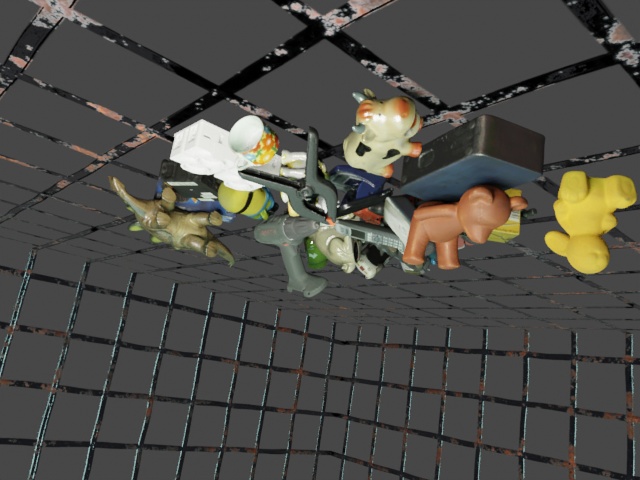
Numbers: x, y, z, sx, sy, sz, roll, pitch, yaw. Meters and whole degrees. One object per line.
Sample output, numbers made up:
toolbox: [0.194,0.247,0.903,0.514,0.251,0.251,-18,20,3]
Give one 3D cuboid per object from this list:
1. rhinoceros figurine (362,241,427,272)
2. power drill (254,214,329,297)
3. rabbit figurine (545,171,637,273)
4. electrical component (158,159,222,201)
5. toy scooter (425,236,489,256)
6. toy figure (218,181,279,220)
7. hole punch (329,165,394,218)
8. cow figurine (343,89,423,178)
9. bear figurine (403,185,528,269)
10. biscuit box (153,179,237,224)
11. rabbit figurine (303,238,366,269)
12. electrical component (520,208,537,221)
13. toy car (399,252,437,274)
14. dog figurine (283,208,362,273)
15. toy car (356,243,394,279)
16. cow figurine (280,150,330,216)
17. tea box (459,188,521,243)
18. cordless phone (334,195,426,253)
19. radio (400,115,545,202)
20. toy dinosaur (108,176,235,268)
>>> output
rhinoceros figurine: [0.190,0.010,1.356,0.190,0.073,0.112,31,168,-4]
power drill: [-0.054,0.032,1.268,0.232,0.086,0.207,7,132,47]
rabbit figurine: [0.470,-0.020,0.965,0.122,0.173,0.162,5,161,-4]
electrical component: [-0.271,-0.130,1.187,0.115,0.058,0.134,5,165,21]
toy scooter: [0.303,-0.020,1.212,0.184,0.075,0.135,-19,-172,19]
toy figure: [-0.158,-0.089,1.205,0.082,0.089,0.180,11,170,21]
hole punch: [0.070,-0.103,1.083,0.116,0.092,0.142,-14,171,-20]
cow figurine: [0.090,-0.163,0.819,0.127,0.085,0.195,6,167,-16]
bear figurine: [0.241,-0.020,0.903,0.120,0.132,0.196,9,174,-28]
biscuit box: [-0.304,-0.096,1.325,0.203,0.063,0.059,12,164,-16]
rabbit figurine: [0.042,-0.007,1.432,0.170,0.121,0.159,-10,163,-7]
electrical component: [0.412,-0.056,1.153,0.063,0.021,0.094,14,164,-24]
toy car: [0.261,0.042,1.457,0.109,0.103,0.161,2,166,21]
dog figurine: [-0.002,-0.004,1.308,0.191,0.172,0.121,-4,152,17]
toy car: [0.147,0.043,1.437,0.056,0.073,0.202,-46,175,28]
cow figurine: [-0.028,-0.107,1.072,0.098,0.068,0.167,1,150,3]
tea box: [0.301,-0.058,1.059,0.170,0.098,0.068,10,165,-2]
cordless phone: [0.118,-0.036,1.069,0.184,0.089,0.146,11,156,10]
radio: [0.243,-0.123,0.898,0.131,0.073,0.230,15,163,-23]
toy dinosaur: [-0.328,-0.024,1.299,0.199,0.105,0.470,4,155,38]
